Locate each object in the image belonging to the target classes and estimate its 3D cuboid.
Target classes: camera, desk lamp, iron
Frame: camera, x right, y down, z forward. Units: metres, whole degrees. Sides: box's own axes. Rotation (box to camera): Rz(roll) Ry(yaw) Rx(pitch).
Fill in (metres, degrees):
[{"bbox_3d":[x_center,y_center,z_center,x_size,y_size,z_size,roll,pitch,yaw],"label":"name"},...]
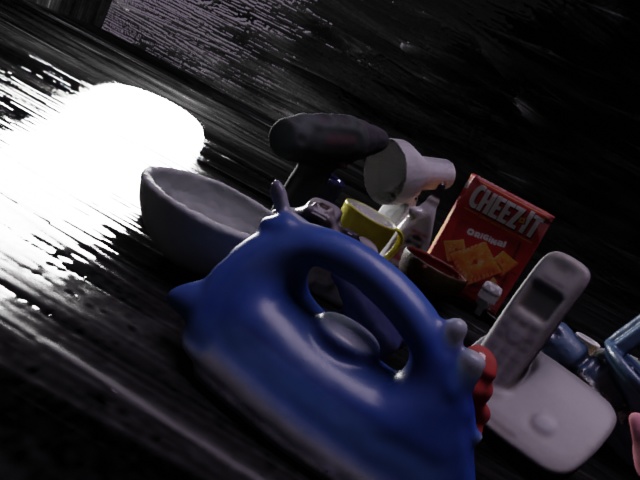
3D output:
[{"bbox_3d":[0.007,0.003,0.732,0.143,0.101,0.137,28,13,4],"label":"camera"},{"bbox_3d":[0.161,-0.075,1.098,0.204,0.213,0.117,16,17,-41],"label":"desk lamp"},{"bbox_3d":[0.024,0.073,0.400,0.257,0.141,0.119,33,14,21],"label":"iron"}]

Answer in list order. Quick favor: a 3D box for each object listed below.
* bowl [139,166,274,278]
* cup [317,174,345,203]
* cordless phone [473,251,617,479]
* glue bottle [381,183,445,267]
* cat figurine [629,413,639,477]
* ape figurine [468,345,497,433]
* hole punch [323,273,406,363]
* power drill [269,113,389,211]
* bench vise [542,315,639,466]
[{"bbox_3d":[-0.113,-0.007,0.582,0.167,0.074,0.167,26,13,-6],"label":"bowl"},{"bbox_3d":[-0.021,-0.087,1.040,0.092,0.095,0.117,17,17,-40],"label":"cup"},{"bbox_3d":[0.223,0.114,0.547,0.147,0.185,0.094,36,15,33],"label":"cordless phone"},{"bbox_3d":[0.178,-0.026,1.036,0.078,0.173,0.037,22,14,-24],"label":"glue bottle"},{"bbox_3d":[0.326,0.218,0.508,0.067,0.117,0.127,15,18,-44],"label":"cat figurine"},{"bbox_3d":[0.114,0.129,0.477,0.078,0.092,0.076,24,13,-14],"label":"ape figurine"},{"bbox_3d":[0.044,0.071,0.563,0.101,0.091,0.109,29,13,6],"label":"hole punch"},{"bbox_3d":[-0.005,-0.085,0.811,0.075,0.208,0.230,34,14,28],"label":"power drill"},{"bbox_3d":[0.353,0.133,0.666,0.207,0.219,0.122,29,13,6],"label":"bench vise"}]
